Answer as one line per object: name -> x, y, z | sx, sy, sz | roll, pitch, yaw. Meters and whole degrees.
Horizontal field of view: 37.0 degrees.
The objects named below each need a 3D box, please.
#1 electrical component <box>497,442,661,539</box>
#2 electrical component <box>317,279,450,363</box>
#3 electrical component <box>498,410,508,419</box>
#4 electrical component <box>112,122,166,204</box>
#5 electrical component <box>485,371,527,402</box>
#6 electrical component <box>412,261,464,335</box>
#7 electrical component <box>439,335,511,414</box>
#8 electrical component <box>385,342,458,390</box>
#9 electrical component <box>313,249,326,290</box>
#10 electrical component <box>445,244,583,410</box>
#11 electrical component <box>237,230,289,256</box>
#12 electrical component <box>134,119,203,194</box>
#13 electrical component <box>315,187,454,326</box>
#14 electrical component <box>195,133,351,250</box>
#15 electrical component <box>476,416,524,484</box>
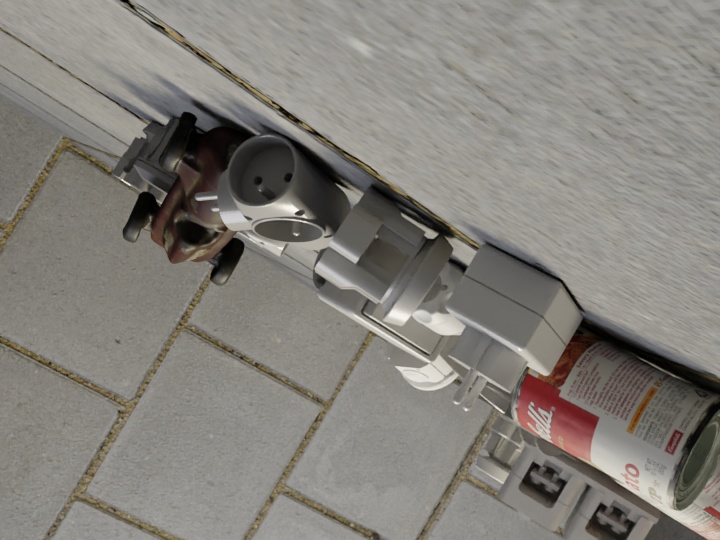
electrical component -> 0.184, 0.158, 0.856 | 0.105, 0.060, 0.186 | 30, -161, 13
electrical component -> 0.022, 0.013, 0.732 | 0.096, 0.061, 0.061 | 33, 176, -31
electrical component -> 0.220, 0.155, 1.044 | 0.186, 0.060, 0.105 | 27, 175, 46
electrical component -> -0.174, -0.091, 0.937 | 0.078, 0.057, 0.058 | 27, 175, 44
electrical component -> 0.118, 0.064, 0.684 | 0.089, 0.055, 0.050 | 29, 176, 32
electrical component -> 0.060, 0.022, 0.693 | 0.043, 0.043, 0.062 | 27, 176, 44
electrical component -> 0.101, 0.068, 0.814 | 0.099, 0.064, 0.099 | 31, 176, 2
electrical component -> 0.071, 0.083, 1.144 | 0.080, 0.080, 0.051 | 28, 169, 41
electrical component -> 0.000, 0.000, 0.802 | 0.047, 0.055, 0.055 | 29, 178, -30
electrical component -> 0.071, 0.037, 0.553 | 0.047, 0.076, 0.066 | 29, 176, 27
electrical component -> -0.093, -0.048, 0.967 | 0.077, 0.044, 0.079 | 31, 177, 0
electrical component -> -0.126, -0.076, 0.816 | 0.080, 0.051, 0.080 | 31, 176, 2
electrical component -> 0.014, -0.006, 0.588 | 0.057, 0.058, 0.078 | 34, 176, 1
electrical component -> -0.056, -0.042, 0.621 | 0.079, 0.044, 0.077 | -4, 162, 22
electrical component -> 0.148, 0.184, 1.080 | 0.048, 0.055, 0.066 | 28, 175, 38
